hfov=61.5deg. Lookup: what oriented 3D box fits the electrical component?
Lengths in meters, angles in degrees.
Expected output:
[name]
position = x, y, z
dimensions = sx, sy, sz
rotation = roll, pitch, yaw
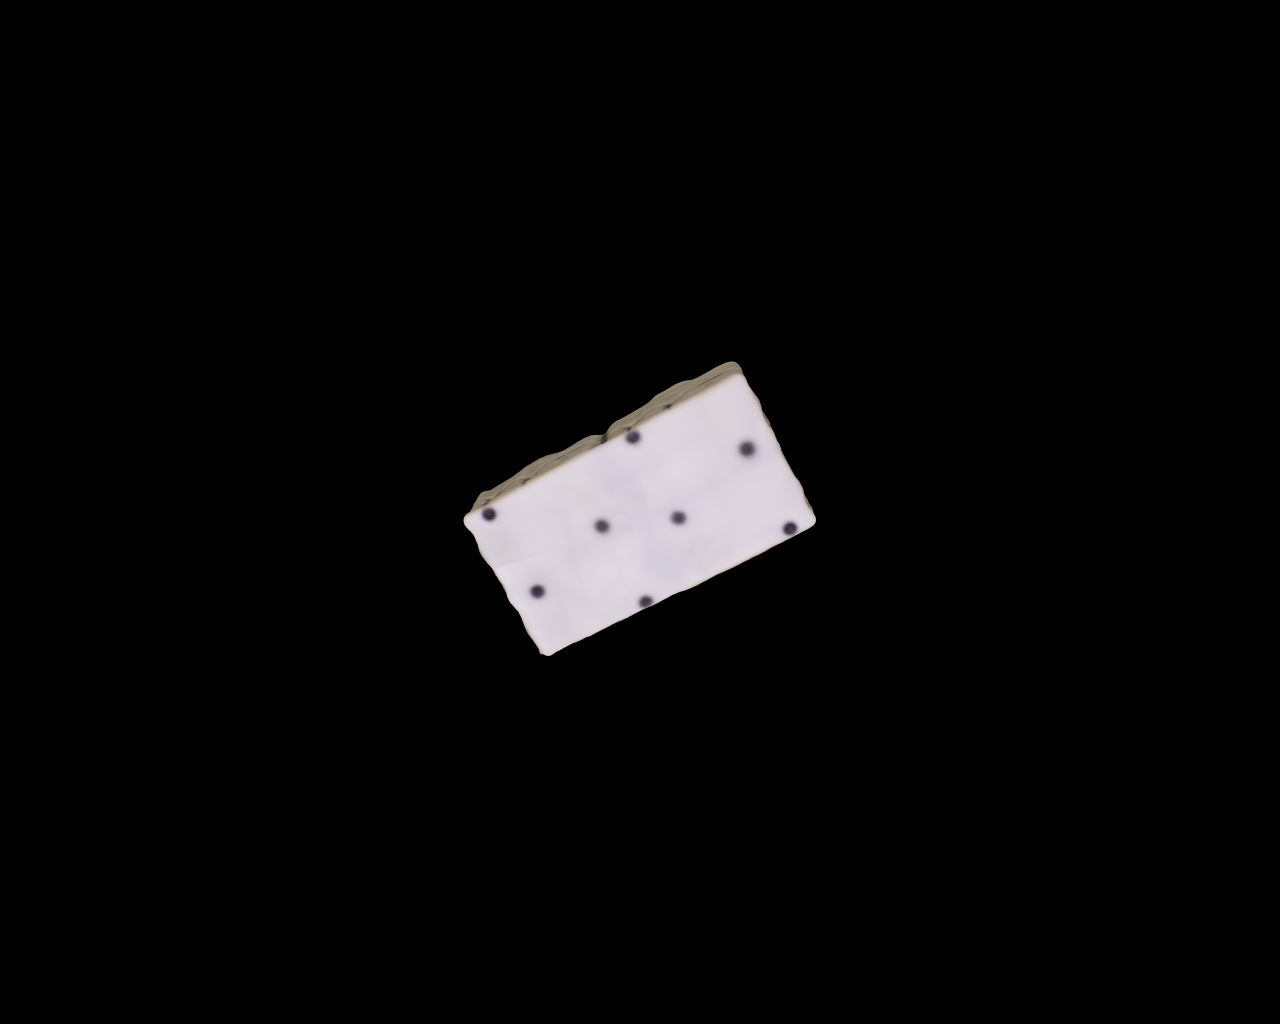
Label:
[electrical component]
position = 0.001, -0.003, 0.650
dimensions = 0.186, 0.105, 0.060
rotation = -27, 14, 7
